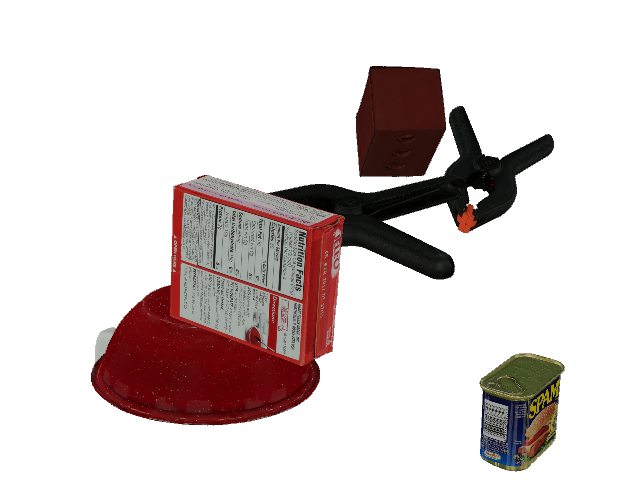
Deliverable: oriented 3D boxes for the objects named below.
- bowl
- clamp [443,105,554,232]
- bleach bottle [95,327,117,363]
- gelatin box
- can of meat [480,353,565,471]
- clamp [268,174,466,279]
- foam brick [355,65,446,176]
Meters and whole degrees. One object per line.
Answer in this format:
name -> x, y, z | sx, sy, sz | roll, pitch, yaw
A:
bowl -> -0.079, 0.069, 0.748 | 0.162, 0.055, 0.162 | 2, 17, -1
clamp -> 0.171, -0.081, 1.159 | 0.120, 0.039, 0.171 | 23, 49, 19
bleach bottle -> -0.116, 0.095, 1.134 | 0.103, 0.068, 0.250 | 17, 24, 29
gelatin box -> -0.033, 0.014, 0.533 | 0.089, 0.073, 0.030 | 17, 24, 30
can of meat -> 0.201, 0.172, 1.073 | 0.058, 0.084, 0.101 | 13, 22, 34
clamp -> 0.035, -0.025, 0.990 | 0.210, 0.036, 0.164 | 7, 31, 16
foam brick -> 0.057, -0.086, 0.785 | 0.053, 0.051, 0.078 | 0, -22, -6
